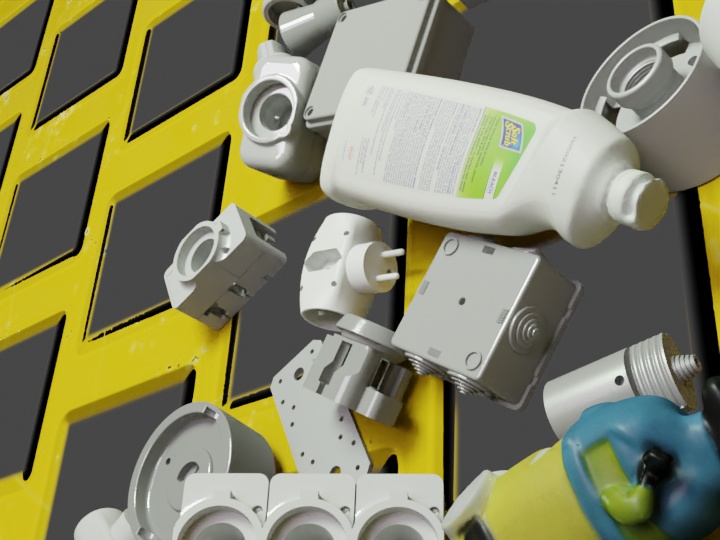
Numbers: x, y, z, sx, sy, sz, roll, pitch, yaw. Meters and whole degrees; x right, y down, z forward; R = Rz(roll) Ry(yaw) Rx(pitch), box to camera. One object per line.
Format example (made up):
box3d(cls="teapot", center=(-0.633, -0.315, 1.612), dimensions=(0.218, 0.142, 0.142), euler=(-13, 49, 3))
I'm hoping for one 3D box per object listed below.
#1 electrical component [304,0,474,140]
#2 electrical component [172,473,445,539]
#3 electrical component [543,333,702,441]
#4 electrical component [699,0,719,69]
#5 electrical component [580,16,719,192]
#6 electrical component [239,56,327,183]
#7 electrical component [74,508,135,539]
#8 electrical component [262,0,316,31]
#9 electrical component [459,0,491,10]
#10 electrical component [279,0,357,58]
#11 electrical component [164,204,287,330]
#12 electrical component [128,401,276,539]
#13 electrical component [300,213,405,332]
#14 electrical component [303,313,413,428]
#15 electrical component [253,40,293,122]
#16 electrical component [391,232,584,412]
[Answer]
box3d(cls="electrical component", center=(0.022, -0.154, 0.845), dimensions=(0.109, 0.056, 0.108), euler=(-2, 64, 46))
box3d(cls="electrical component", center=(-0.027, 0.166, 0.613), dimensions=(0.150, 0.061, 0.089), euler=(-1, 59, 6))
box3d(cls="electrical component", center=(0.145, 0.065, 0.578), dimensions=(0.081, 0.043, 0.043), euler=(-29, 46, 30))
box3d(cls="electrical component", center=(0.241, -0.126, 0.561), dimensions=(0.108, 0.108, 0.060), euler=(-37, 49, 23))
box3d(cls="electrical component", center=(0.186, -0.102, 0.652), dimensions=(0.099, 0.064, 0.099), euler=(-40, 29, 27))
box3d(cls="electrical component", center=(-0.060, -0.125, 0.885), dimensions=(0.054, 0.059, 0.095), euler=(10, 87, 29))
box3d(cls="electrical component", center=(-0.176, 0.208, 0.816), dimensions=(0.079, 0.043, 0.077), euler=(-51, 39, 6))
box3d(cls="electrical component", center=(-0.030, -0.278, 0.987), dimensions=(0.138, 0.052, 0.073), euler=(-19, 52, 38))
box3d(cls="electrical component", center=(0.126, -0.273, 0.778), dimensions=(0.186, 0.105, 0.060), euler=(-13, 56, 41))
box3d(cls="electrical component", center=(-0.034, -0.224, 0.965), dimensions=(0.065, 0.044, 0.044), euler=(-20, 51, 31))
box3d(cls="electrical component", center=(-0.115, -0.004, 0.886), dimensions=(0.089, 0.056, 0.050), euler=(-44, 41, 16))
box3d(cls="electrical component", center=(-0.107, 0.155, 0.767), dimensions=(0.108, 0.060, 0.108), euler=(-26, 48, 33))
box3d(cls="electrical component", center=(0.000, 0.000, 0.774), dimensions=(0.079, 0.043, 0.077), euler=(-9, 59, 42))
box3d(cls="electrical component", center=(0.003, 0.065, 0.717), dimensions=(0.078, 0.058, 0.057), euler=(17, 81, 51))
box3d(cls="electrical component", center=(-0.074, -0.172, 0.968), dimensions=(0.043, 0.043, 0.081), euler=(-37, 43, 23))
box3d(cls="electrical component", center=(0.077, 0.029, 0.670), dimensions=(0.100, 0.048, 0.099), euler=(19, 79, 50))
